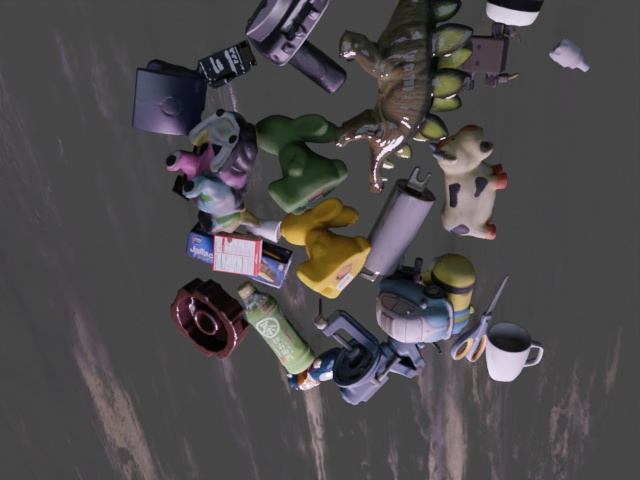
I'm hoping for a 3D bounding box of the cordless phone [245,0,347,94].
[{"bbox_3d":[-0.014,-0.327,0.854,0.184,0.089,0.146,32,119,-19],"label":"cordless phone"}]

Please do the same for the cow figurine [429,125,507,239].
[{"bbox_3d":[0.246,-0.099,0.910,0.127,0.085,0.194,2,119,3],"label":"cow figurine"}]

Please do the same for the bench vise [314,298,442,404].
[{"bbox_3d":[0.092,0.208,1.059,0.223,0.129,0.240,-41,114,13],"label":"bench vise"}]

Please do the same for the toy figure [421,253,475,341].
[{"bbox_3d":[0.249,0.108,1.012,0.089,0.082,0.179,16,121,38],"label":"toy figure"}]

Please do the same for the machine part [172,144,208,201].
[{"bbox_3d":[-0.230,-0.136,0.991,0.039,0.084,0.139,19,131,-26],"label":"machine part"}]

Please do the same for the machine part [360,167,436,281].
[{"bbox_3d":[0.137,-0.021,0.972,0.079,0.079,0.243,23,118,-2],"label":"machine part"}]

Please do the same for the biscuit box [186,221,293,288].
[{"bbox_3d":[-0.160,0.026,1.062,0.203,0.063,0.059,18,117,1],"label":"biscuit box"}]

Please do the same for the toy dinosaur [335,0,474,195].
[{"bbox_3d":[0.131,-0.270,0.824,0.199,0.105,0.470,9,125,8],"label":"toy dinosaur"}]

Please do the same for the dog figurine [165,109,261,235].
[{"bbox_3d":[-0.155,-0.099,0.933,0.191,0.219,0.109,-45,62,0],"label":"dog figurine"}]

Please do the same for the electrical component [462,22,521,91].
[{"bbox_3d":[0.266,-0.284,0.833,0.078,0.045,0.102,13,120,37],"label":"electrical component"}]

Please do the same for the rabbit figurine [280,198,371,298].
[{"bbox_3d":[-0.002,-0.003,0.980,0.173,0.121,0.162,42,101,31],"label":"rabbit figurine"}]

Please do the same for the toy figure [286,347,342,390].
[{"bbox_3d":[-0.010,0.285,1.168,0.154,0.058,0.064,-37,111,24],"label":"toy figure"}]

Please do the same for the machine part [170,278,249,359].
[{"bbox_3d":[-0.229,0.162,1.117,0.180,0.056,0.179,18,127,26],"label":"machine part"}]

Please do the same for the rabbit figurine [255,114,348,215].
[{"bbox_3d":[-0.043,-0.150,0.917,0.159,0.121,0.170,-37,83,15],"label":"rabbit figurine"}]

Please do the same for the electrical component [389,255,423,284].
[{"bbox_3d":[0.167,0.073,1.046,0.063,0.021,0.093,10,118,5],"label":"electrical component"}]

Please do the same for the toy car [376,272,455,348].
[{"bbox_3d":[0.158,0.132,0.982,0.162,0.103,0.109,25,130,37],"label":"toy car"}]

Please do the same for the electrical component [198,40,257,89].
[{"bbox_3d":[-0.154,-0.282,0.870,0.075,0.119,0.047,-14,114,20],"label":"electrical component"}]

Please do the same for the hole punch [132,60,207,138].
[{"bbox_3d":[-0.262,-0.242,0.930,0.116,0.092,0.142,15,115,-1],"label":"hole punch"}]

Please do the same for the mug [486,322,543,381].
[{"bbox_3d":[0.377,0.226,1.059,0.110,0.081,0.107,0,128,1],"label":"mug"}]
